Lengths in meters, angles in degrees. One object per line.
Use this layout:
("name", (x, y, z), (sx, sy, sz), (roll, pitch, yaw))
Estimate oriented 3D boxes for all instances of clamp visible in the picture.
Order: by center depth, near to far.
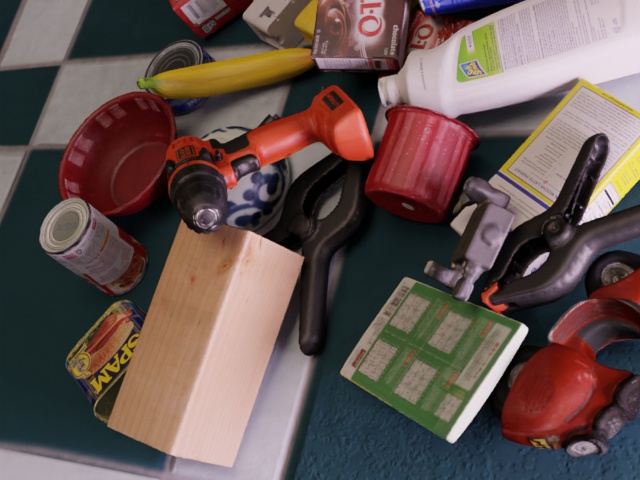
("clamp", (0.197, -0.011, 0.859), (0.172, 0.039, 0.120), (-36, 34, 14))
("clamp", (-0.007, 0.001, 1.034), (0.165, 0.036, 0.210), (38, 91, 38))

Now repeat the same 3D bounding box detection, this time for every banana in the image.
("banana", (-0.098, -0.180, 1.171), (0.198, 0.037, 0.069), (-11, 13, 1))

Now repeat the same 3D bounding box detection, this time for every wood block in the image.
("wood block", (-0.104, 0.093, 0.983), (0.090, 0.090, 0.206), (13, 82, 38))

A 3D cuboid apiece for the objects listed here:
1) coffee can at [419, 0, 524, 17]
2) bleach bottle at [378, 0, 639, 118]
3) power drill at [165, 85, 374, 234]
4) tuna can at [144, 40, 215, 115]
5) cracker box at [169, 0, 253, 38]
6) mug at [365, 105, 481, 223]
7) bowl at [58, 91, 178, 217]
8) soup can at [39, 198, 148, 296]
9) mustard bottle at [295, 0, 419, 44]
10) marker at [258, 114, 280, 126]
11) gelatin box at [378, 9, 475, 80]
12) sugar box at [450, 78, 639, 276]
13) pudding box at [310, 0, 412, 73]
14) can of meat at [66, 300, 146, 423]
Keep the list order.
("coffee can", (0.165, -0.277, 1.030), (0.140, 0.102, 0.103), (-6, 60, 16))
("bleach bottle", (0.176, -0.174, 0.987), (0.251, 0.068, 0.102), (-13, 59, 18))
("power drill", (-0.050, -0.075, 0.976), (0.187, 0.057, 0.184), (-19, 26, -4))
("tuna can", (-0.162, -0.190, 1.242), (0.086, 0.033, 0.086), (-15, 57, 24))
("cracker box", (-0.123, -0.366, 1.296), (0.164, 0.072, 0.214), (-34, 50, 9))
("mug", (0.086, -0.066, 0.992), (0.117, 0.093, 0.081), (-5, 62, 64))
("bowl", (-0.215, -0.085, 1.199), (0.162, 0.055, 0.162), (-15, 57, 24))
("soup can", (-0.239, 0.008, 1.131), (0.069, 0.102, 0.068), (-16, 55, 24))
("mustard bottle", (0.067, -0.274, 1.134), (0.191, 0.058, 0.096), (-48, 52, -1))
("marker", (-0.088, -0.091, 1.149), (0.121, 0.020, 0.020), (-43, 50, 3))
("gelatin box", (0.111, -0.184, 1.073), (0.073, 0.030, 0.089), (22, 76, 38))
("sugar box", (0.207, -0.047, 0.926), (0.176, 0.048, 0.093), (-49, 49, 3))
("pudding box", (0.044, -0.224, 1.071), (0.090, 0.039, 0.113), (3, 75, 16))
("can of meat", (-0.198, 0.122, 1.070), (0.102, 0.057, 0.084), (-48, 47, -1))
